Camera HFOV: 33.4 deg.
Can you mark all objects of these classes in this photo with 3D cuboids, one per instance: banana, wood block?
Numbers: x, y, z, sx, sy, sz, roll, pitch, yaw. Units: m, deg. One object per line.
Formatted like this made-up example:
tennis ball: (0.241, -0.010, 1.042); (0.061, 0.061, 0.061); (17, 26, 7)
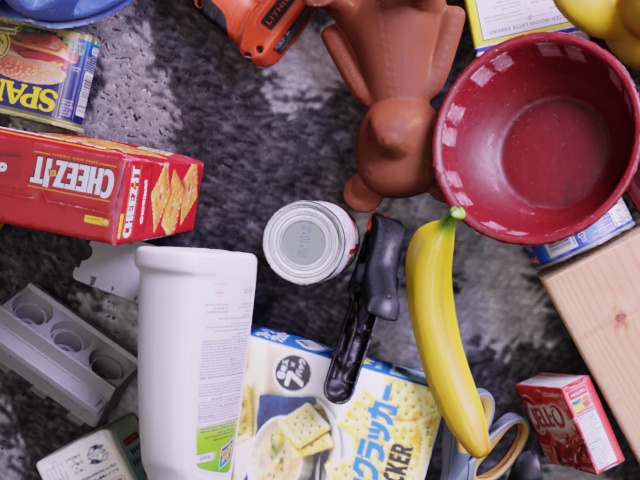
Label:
banana: (0.096, 0.070, 0.828); (0.037, 0.070, 0.198); (-12, 100, -15)
wood block: (0.263, 0.100, 0.847); (0.091, 0.090, 0.206); (-28, 88, 9)

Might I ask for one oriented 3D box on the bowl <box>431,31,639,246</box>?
bowl: (0.168, -0.072, 0.804); (0.162, 0.055, 0.162); (-5, 79, 30)

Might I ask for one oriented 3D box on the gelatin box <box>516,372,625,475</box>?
gelatin box: (0.198, 0.146, 0.858); (0.030, 0.089, 0.073); (-23, 91, -15)

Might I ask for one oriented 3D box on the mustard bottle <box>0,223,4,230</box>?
mustard bottle: (-0.362, -0.063, 0.947); (0.191, 0.058, 0.096); (33, 97, 6)

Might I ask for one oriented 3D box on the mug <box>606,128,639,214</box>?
mug: (0.269, -0.068, 0.829); (0.093, 0.117, 0.081); (-31, 92, 11)

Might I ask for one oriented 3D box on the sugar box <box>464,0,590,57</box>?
sugar box: (0.167, -0.186, 0.873); (0.093, 0.048, 0.176); (-10, 94, 8)

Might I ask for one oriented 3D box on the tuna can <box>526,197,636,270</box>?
tuna can: (0.205, -0.009, 0.853); (0.086, 0.086, 0.034); (-26, 87, 8)

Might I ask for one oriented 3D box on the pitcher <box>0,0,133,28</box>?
pitcher: (-0.222, -0.306, 0.857); (0.149, 0.145, 0.243); (-14, 65, -30)

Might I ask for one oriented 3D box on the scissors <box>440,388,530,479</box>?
scissors: (0.093, 0.199, 0.858); (0.201, 0.016, 0.096); (-38, 119, -21)

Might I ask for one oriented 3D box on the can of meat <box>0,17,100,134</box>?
can of meat: (-0.248, -0.145, 0.929); (0.102, 0.057, 0.084); (14, 91, 7)

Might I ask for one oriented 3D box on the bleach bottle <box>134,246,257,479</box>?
bleach bottle: (-0.103, 0.133, 0.827); (0.068, 0.102, 0.251); (5, 91, 33)

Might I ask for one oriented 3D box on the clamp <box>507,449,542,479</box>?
clamp: (0.166, 0.251, 0.866); (0.164, 0.036, 0.210); (21, 127, -25)

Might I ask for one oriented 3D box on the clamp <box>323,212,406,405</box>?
clamp: (0.038, 0.047, 0.856); (0.039, 0.171, 0.120); (26, 123, -7)

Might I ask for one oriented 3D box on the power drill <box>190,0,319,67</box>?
power drill: (-0.078, -0.252, 0.900); (0.188, 0.057, 0.184); (39, 101, 8)

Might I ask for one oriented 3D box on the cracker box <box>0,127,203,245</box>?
cracker box: (-0.199, -0.048, 0.845); (0.164, 0.213, 0.072); (10, 94, 7)

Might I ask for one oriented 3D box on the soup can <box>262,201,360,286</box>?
soup can: (-0.006, 0.001, 0.876); (0.068, 0.102, 0.068); (0, 92, 8)
